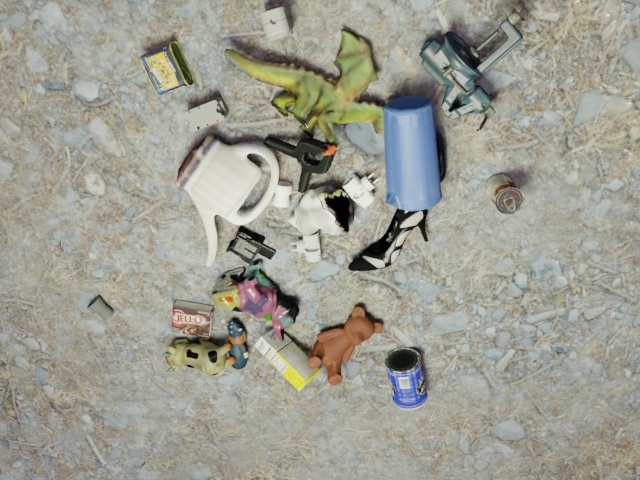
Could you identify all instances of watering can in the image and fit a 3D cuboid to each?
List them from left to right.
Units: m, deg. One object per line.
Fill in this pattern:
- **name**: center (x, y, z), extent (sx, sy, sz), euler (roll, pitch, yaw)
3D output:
- **watering can**: center (-0.253, -0.108, 1.263), extent (0.223, 0.105, 0.344), euler (36, 105, -11)

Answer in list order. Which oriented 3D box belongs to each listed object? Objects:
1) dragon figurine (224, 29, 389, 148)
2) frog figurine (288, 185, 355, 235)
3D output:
- **dragon figurine**: center (0.011, -0.363, 1.165), extent (0.407, 0.123, 0.242), euler (40, 92, -16)
- **frog figurine**: center (0.004, -0.065, 1.293), extent (0.136, 0.125, 0.158), euler (39, 147, -22)
